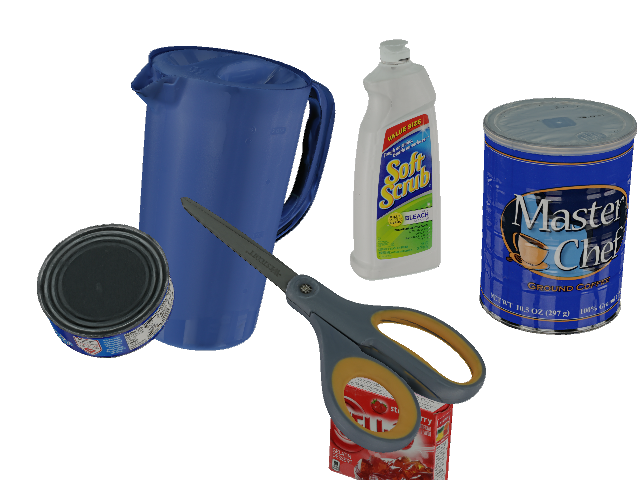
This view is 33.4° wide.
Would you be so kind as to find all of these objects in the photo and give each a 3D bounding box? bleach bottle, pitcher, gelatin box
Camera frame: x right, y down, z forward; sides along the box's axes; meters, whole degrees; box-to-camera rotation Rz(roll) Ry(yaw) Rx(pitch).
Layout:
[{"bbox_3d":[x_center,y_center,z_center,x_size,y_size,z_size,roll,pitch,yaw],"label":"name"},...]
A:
[{"bbox_3d":[0.077,-0.087,1.144,0.102,0.251,0.068,-10,23,-12],"label":"bleach bottle"},{"bbox_3d":[-0.082,-0.036,0.904,0.149,0.243,0.145,13,21,6],"label":"pitcher"},{"bbox_3d":[0.048,0.140,0.762,0.089,0.073,0.030,14,21,33],"label":"gelatin box"}]

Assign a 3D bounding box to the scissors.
[{"bbox_3d":[-0.011,0.046,0.575,0.202,0.096,0.016,24,-39,12],"label":"scissors"}]

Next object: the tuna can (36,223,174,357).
[{"bbox_3d":[-0.140,0.033,0.702,0.086,0.086,0.034,0,-33,3],"label":"tuna can"}]

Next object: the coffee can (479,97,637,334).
[{"bbox_3d":[0.165,-0.019,0.756,0.103,0.140,0.103,-2,25,1],"label":"coffee can"}]
